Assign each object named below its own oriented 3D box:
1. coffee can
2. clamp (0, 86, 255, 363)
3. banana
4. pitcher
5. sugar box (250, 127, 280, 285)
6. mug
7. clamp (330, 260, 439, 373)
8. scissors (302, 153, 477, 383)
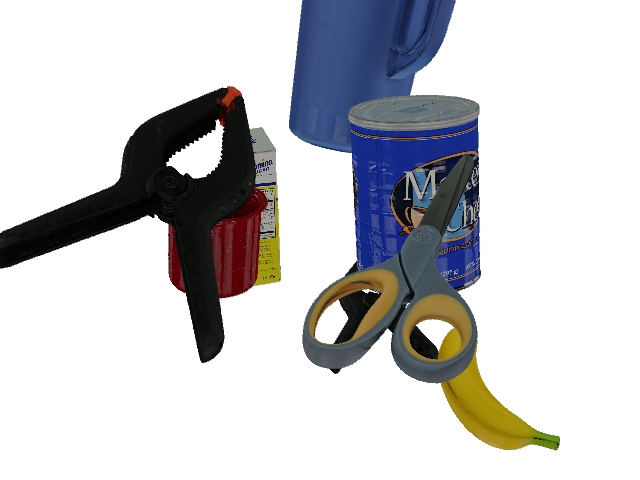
[{"bbox_3d":[0.077,-0.038,0.857,0.103,0.140,0.103,-3,19,1],"label":"coffee can"},{"bbox_3d":[-0.096,-0.021,0.729,0.164,0.209,0.036,30,-32,10],"label":"clamp"},{"bbox_3d":[0.145,0.136,0.985,0.069,0.037,0.198,7,26,-22],"label":"banana"},{"bbox_3d":[0.047,-0.205,0.992,0.145,0.243,0.149,11,16,2],"label":"pitcher"},{"bbox_3d":[-0.080,-0.042,1.325,0.048,0.176,0.093,-9,24,-11],"label":"sugar box"},{"bbox_3d":[-0.096,0.005,0.947,0.093,0.081,0.117,6,26,3],"label":"mug"},{"bbox_3d":[0.072,0.081,1.194,0.120,0.171,0.039,7,-43,0],"label":"clamp"},{"bbox_3d":[0.069,0.013,0.584,0.096,0.016,0.201,25,45,29],"label":"scissors"}]
